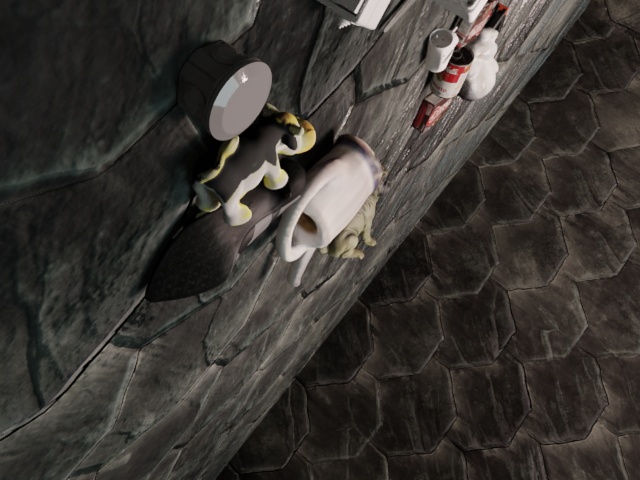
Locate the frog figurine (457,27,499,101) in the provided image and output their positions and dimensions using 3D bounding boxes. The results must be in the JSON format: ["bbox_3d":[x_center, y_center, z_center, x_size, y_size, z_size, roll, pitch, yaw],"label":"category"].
[{"bbox_3d":[0.368,-0.405,1.189,0.138,0.124,0.156,-12,153,-41],"label":"frog figurine"}]

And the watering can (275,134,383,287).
[{"bbox_3d":[0.003,-0.045,0.886,0.227,0.104,0.341,-48,167,-20],"label":"watering can"}]
